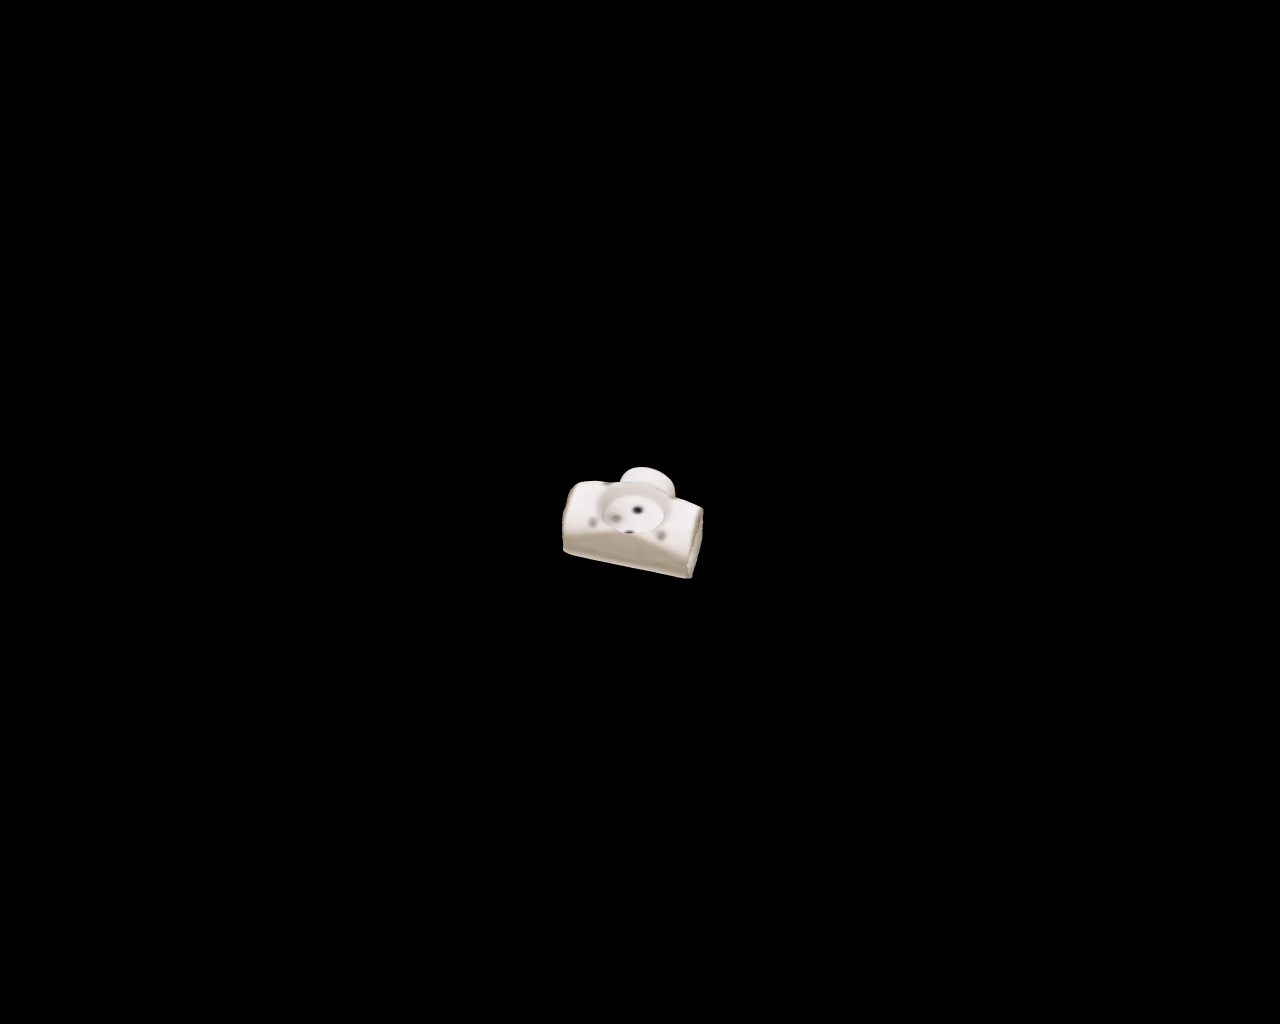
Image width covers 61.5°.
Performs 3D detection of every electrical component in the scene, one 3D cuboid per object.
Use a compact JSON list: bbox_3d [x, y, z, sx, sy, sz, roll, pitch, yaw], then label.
[{"bbox_3d":[0.001,-0.003,0.650,0.077,0.079,0.044,12,-39,10],"label":"electrical component"}]
